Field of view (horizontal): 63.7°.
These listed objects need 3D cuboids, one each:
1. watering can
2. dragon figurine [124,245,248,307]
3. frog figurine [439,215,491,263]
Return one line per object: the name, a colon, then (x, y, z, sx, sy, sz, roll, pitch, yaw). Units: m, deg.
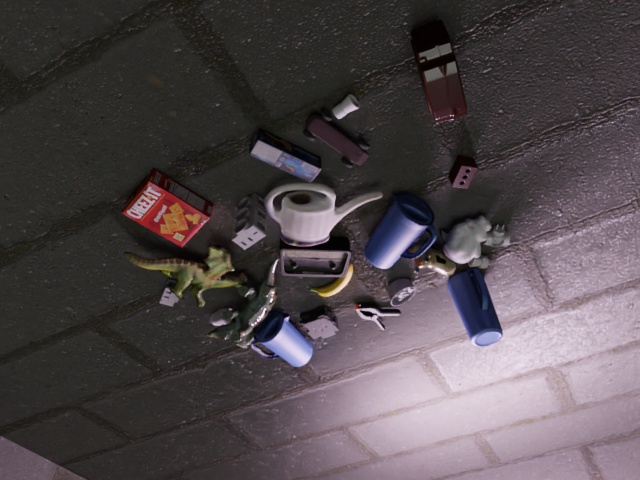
watering can: (0.005, -0.078, 1.556, 0.348, 0.106, 0.219, 3, 132, -5)
dragon figurine: (-0.399, 0.083, 1.680, 0.240, 0.125, 0.405, -37, 133, 19)
frog figurine: (0.473, 0.000, 1.637, 0.158, 0.125, 0.136, -25, 109, 33)
